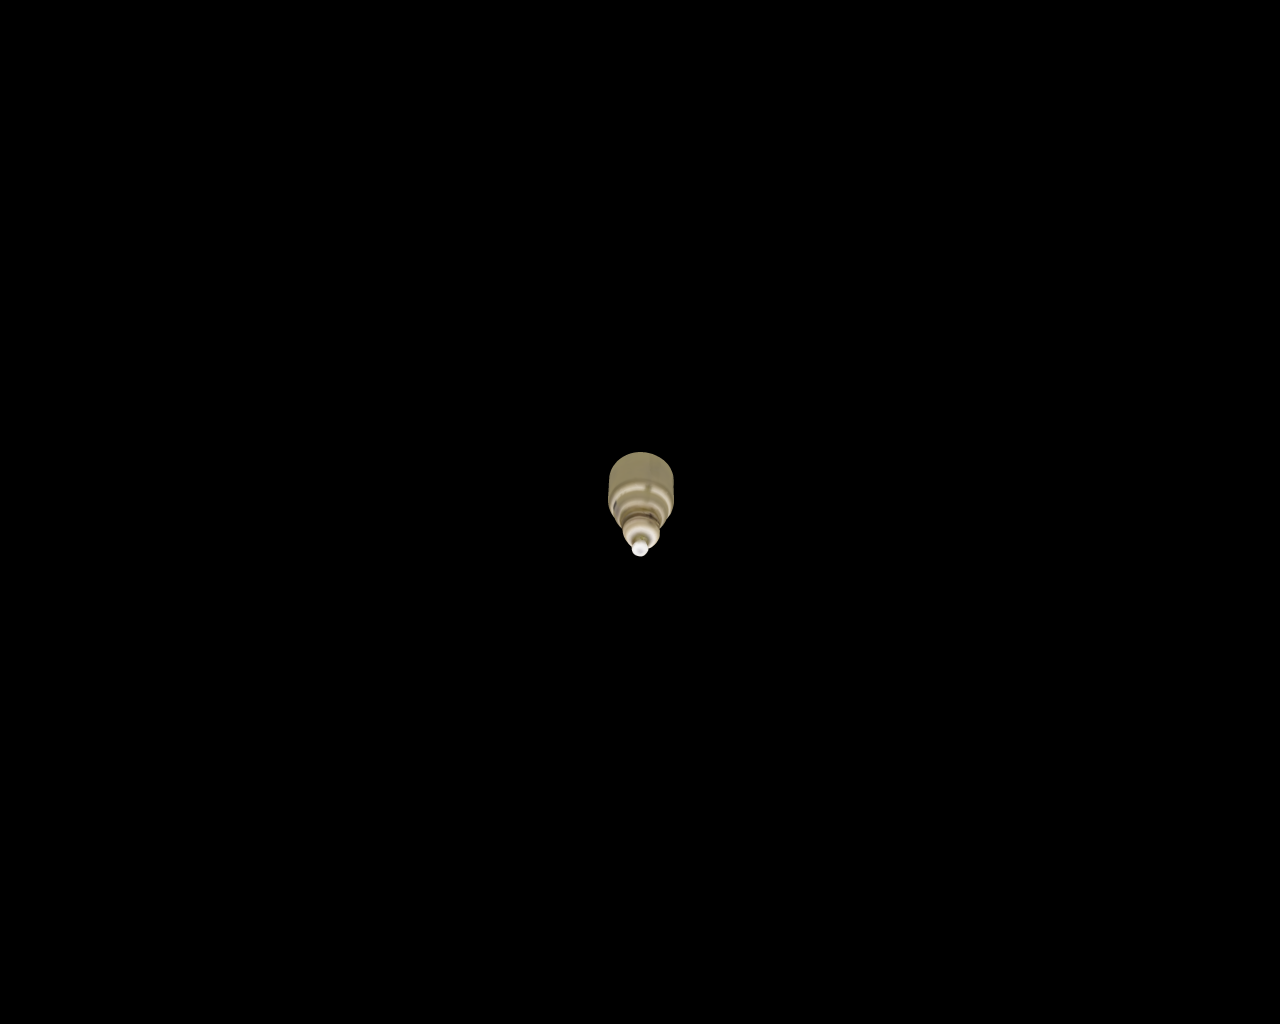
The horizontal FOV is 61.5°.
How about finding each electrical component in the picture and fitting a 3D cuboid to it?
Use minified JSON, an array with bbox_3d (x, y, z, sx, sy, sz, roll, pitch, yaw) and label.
[{"bbox_3d":[0.001,-0.003,0.650,0.040,0.040,0.078,0,41,0],"label":"electrical component"}]
